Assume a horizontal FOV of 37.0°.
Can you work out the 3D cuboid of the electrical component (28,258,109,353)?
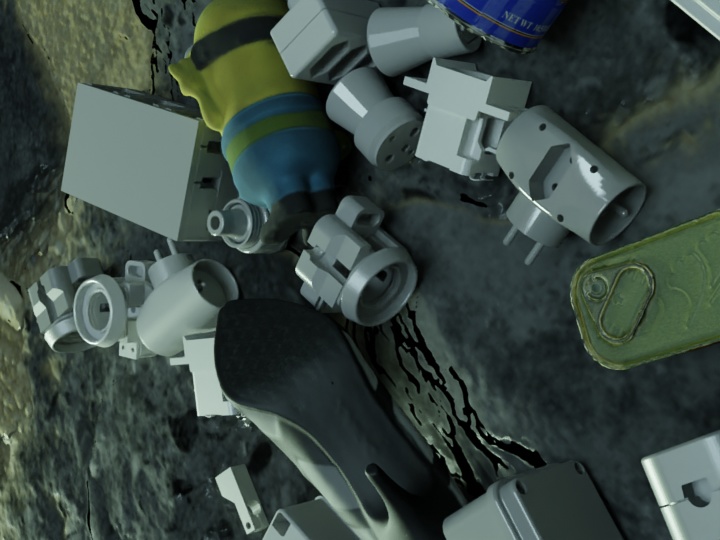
[{"bbox_3d":[-0.241,0.034,0.907,0.078,0.058,0.057,-36,65,35],"label":"electrical component"}]

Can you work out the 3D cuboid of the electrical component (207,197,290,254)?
[{"bbox_3d":[-0.079,-0.033,0.762,0.043,0.062,0.043,1,92,41],"label":"electrical component"}]

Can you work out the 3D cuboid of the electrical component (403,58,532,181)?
[{"bbox_3d":[0.066,-0.090,0.650,0.081,0.042,0.063,28,110,37],"label":"electrical component"}]

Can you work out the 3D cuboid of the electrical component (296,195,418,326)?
[{"bbox_3d":[0.000,0.000,0.699,0.057,0.058,0.078,42,117,35],"label":"electrical component"}]

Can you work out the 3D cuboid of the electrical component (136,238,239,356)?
[{"bbox_3d":[-0.139,0.014,0.826,0.077,0.044,0.079,-38,67,35],"label":"electrical component"}]

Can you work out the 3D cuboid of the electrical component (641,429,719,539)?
[{"bbox_3d":[0.185,0.105,0.517,0.054,0.095,0.059,-31,71,37],"label":"electrical component"}]

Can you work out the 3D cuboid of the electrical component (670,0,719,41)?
[{"bbox_3d":[0.181,-0.142,0.506,0.108,0.109,0.056,51,118,28],"label":"electrical component"}]

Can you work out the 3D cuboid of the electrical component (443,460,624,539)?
[{"bbox_3d":[0.109,0.169,0.596,0.057,0.078,0.113,-42,65,36],"label":"electrical component"}]

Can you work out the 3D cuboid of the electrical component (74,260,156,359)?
[{"bbox_3d":[-0.191,0.032,0.864,0.058,0.057,0.078,8,96,40],"label":"electrical component"}]

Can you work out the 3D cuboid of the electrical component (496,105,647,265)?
[{"bbox_3d":[0.110,-0.040,0.613,0.077,0.043,0.079,46,119,30],"label":"electrical component"}]

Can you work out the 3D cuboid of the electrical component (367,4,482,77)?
[{"bbox_3d":[0.043,-0.148,0.670,0.065,0.044,0.044,-5,88,36],"label":"electrical component"}]

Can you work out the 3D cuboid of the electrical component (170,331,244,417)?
[{"bbox_3d":[-0.097,0.076,0.794,0.081,0.042,0.063,-8,89,41],"label":"electrical component"}]

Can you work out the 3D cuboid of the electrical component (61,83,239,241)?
[{"bbox_3d":[-0.156,-0.084,0.827,0.150,0.062,0.089,22,105,38],"label":"electrical component"}]

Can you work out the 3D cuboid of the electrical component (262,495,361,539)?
[{"bbox_3d":[-0.025,0.229,0.726,0.109,0.056,0.108,41,116,32],"label":"electrical component"}]

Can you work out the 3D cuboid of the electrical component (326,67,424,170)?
[{"bbox_3d":[0.011,-0.097,0.695,0.055,0.045,0.045,50,121,28],"label":"electrical component"}]

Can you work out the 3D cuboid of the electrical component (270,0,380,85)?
[{"bbox_3d":[-0.024,-0.167,0.709,0.047,0.066,0.076,-39,67,34],"label":"electrical component"}]
